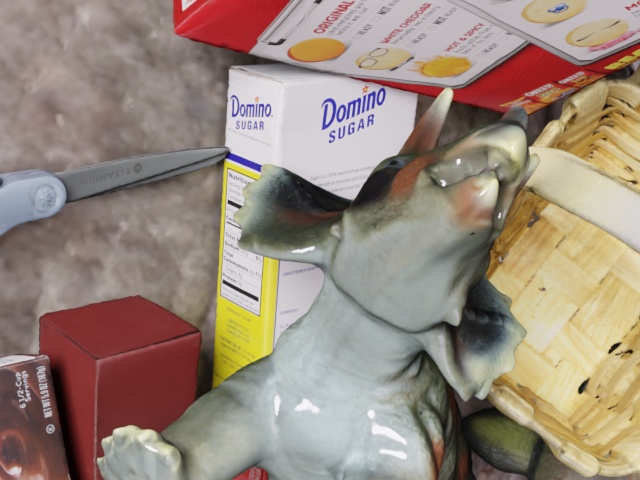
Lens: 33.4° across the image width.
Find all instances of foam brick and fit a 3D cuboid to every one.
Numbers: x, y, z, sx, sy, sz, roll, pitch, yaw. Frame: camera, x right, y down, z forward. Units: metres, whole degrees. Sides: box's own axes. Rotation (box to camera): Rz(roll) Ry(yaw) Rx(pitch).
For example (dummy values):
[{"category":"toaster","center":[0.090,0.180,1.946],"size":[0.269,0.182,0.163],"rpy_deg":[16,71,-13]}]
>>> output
[{"category":"foam brick","center":[-0.089,0.071,0.468],"size":[0.052,0.051,0.078],"rpy_deg":[-11,116,-40]}]

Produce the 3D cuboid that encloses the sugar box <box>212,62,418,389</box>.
[{"category":"sugar box","center":[-0.004,0.001,0.527],"size":[0.093,0.048,0.176],"rpy_deg":[-12,113,-42]}]

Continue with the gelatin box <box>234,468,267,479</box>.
[{"category":"gelatin box","center":[-0.028,0.131,0.559],"size":[0.073,0.030,0.089],"rpy_deg":[-9,124,-35]}]

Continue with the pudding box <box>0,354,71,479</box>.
[{"category":"pudding box","center":[-0.143,0.108,0.412],"size":[0.089,0.039,0.113],"rpy_deg":[-11,90,-43]}]

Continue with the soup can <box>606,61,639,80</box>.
[{"category":"soup can","center":[0.172,-0.152,0.615],"size":[0.068,0.069,0.102],"rpy_deg":[30,87,-48]}]

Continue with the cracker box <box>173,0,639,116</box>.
[{"category":"cracker box","center":[0.070,-0.124,0.434],"size":[0.213,0.164,0.072],"rpy_deg":[7,70,-39]}]

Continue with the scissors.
[{"category":"scissors","center":[-0.123,0.000,0.426],"size":[0.201,0.016,0.096],"rpy_deg":[2,108,-46]}]
